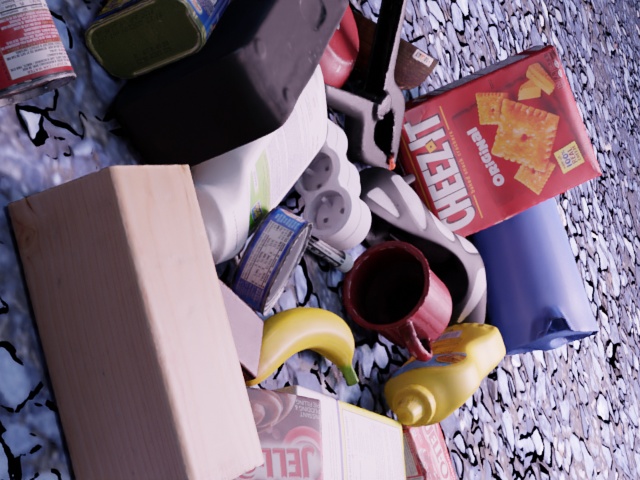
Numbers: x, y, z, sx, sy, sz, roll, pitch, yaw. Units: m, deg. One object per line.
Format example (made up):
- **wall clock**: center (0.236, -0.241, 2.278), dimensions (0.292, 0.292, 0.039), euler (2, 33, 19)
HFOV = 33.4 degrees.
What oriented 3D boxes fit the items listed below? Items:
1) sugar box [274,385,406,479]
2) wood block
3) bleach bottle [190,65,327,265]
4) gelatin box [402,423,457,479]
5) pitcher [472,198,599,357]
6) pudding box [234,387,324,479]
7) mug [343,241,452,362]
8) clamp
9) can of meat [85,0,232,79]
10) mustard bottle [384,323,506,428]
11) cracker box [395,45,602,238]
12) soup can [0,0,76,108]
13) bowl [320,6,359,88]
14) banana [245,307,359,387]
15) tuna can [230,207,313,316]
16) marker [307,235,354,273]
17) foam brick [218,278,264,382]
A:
- **sugar box**: center (0.014, 0.189, 0.919), dimensions (0.176, 0.048, 0.093), euler (28, 51, -49)
- **wood block**: center (-0.118, 0.062, 0.696), dimensions (0.090, 0.091, 0.206), euler (-9, 84, -62)
- **bleach bottle**: center (-0.064, -0.063, 0.877), dimensions (0.250, 0.068, 0.102), euler (-58, 147, -53)
- **gelatin box**: center (0.104, 0.221, 1.081), dimensions (0.073, 0.030, 0.089), euler (-22, 96, -62)
- **pitcher**: center (0.263, 0.027, 1.387), dimensions (0.144, 0.149, 0.243), euler (2, 70, -45)
- **pudding box**: center (-0.050, 0.158, 0.791), dimensions (0.113, 0.039, 0.090), euler (15, 60, -33)
- **mug**: center (0.085, 0.068, 1.057), dimensions (0.081, 0.093, 0.117), euler (41, 22, -53)
- **clamp**: center (0.046, -0.139, 1.092), dimensions (0.164, 0.036, 0.210), euler (-48, 148, -31)
- **can of meat**: center (-0.119, -0.174, 0.808), dimensions (0.057, 0.102, 0.084), euler (55, 36, -29)
- **mustard bottle**: center (0.118, 0.141, 1.077), dimensions (0.191, 0.096, 0.058), euler (-30, 103, -61)
- **cracker box**: center (0.194, -0.109, 1.223), dimensions (0.072, 0.213, 0.164), euler (-147, -146, -76)
- **soup can**: center (-0.203, -0.140, 0.670), dimensions (0.068, 0.069, 0.102), euler (-31, 103, -61)
- **bowl**: center (-0.006, -0.214, 1.081), dimensions (0.162, 0.055, 0.162), euler (36, 46, -50)
- **banana**: center (-0.015, 0.091, 0.922), dimensions (0.197, 0.037, 0.069), euler (12, 58, -59)
- **tuna can**: center (-0.040, 0.017, 0.870), dimensions (0.034, 0.086, 0.086), euler (27, 33, 6)
- **marker**: center (-0.007, 0.001, 1.006), dimensions (0.121, 0.020, 0.020), euler (35, 47, -49)
- **foam brick**: center (-0.085, 0.068, 0.794), dimensions (0.078, 0.051, 0.053), euler (48, 36, -40)
